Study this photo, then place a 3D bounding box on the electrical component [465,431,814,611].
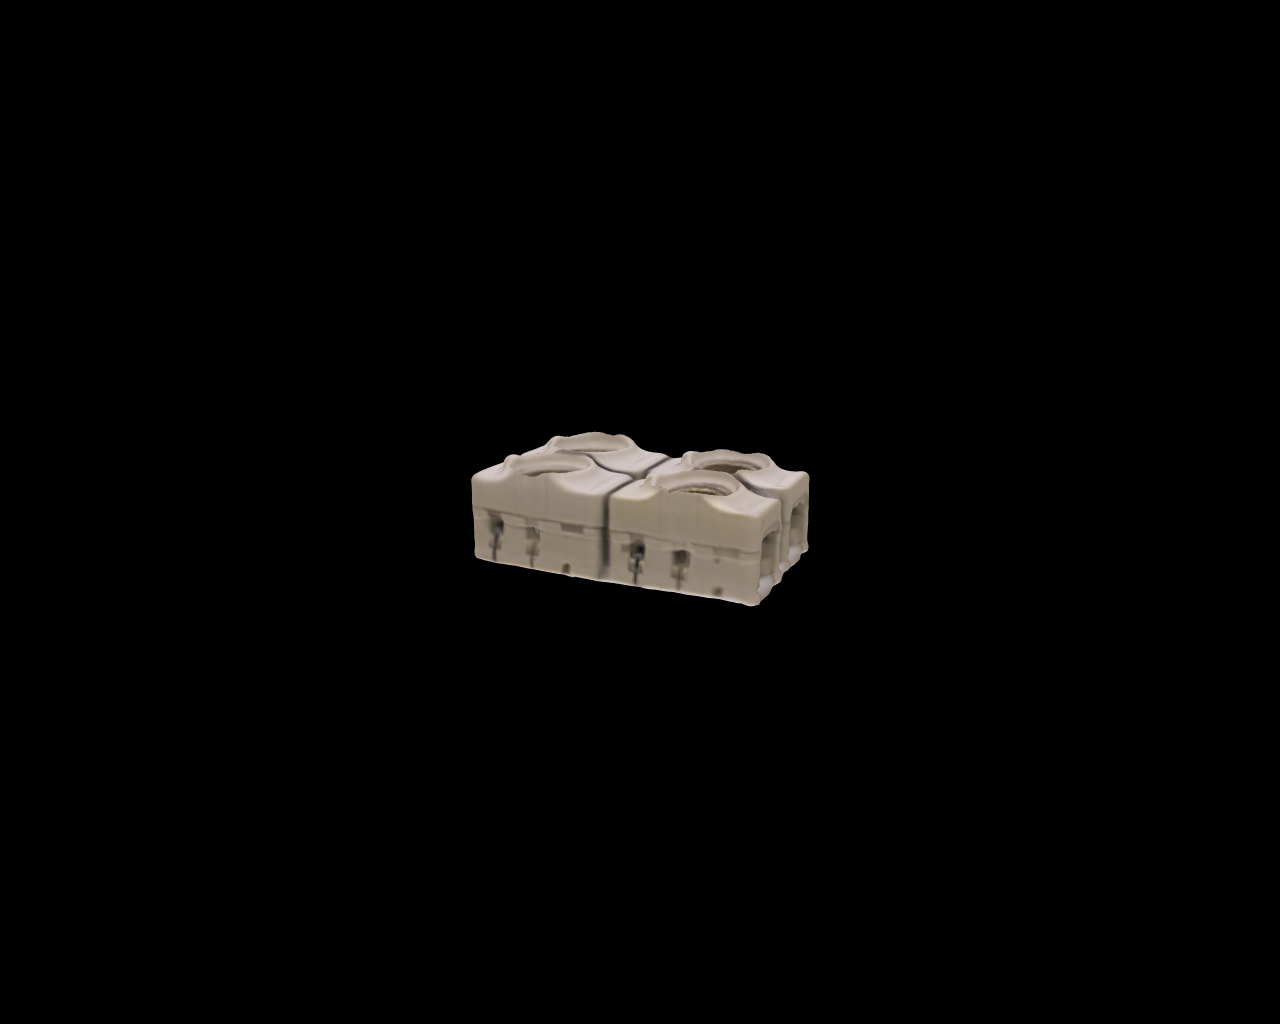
[{"bbox_3d":[0.001,-0.003,0.650,0.186,0.060,0.105,8,20,24],"label":"electrical component"}]
